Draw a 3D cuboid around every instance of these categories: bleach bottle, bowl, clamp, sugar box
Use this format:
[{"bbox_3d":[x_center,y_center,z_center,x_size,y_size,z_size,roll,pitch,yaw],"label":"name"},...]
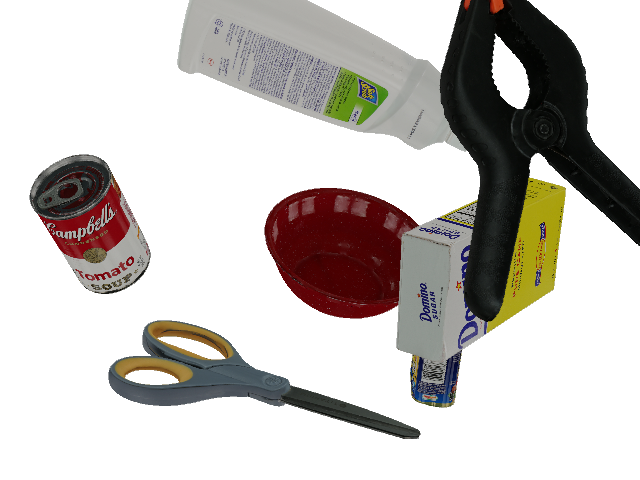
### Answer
[{"bbox_3d":[0.010,-0.135,0.880,0.251,0.068,0.103,26,-34,2],"label":"bleach bottle"},{"bbox_3d":[0.023,0.022,0.994,0.162,0.055,0.162,9,39,-8],"label":"bowl"},{"bbox_3d":[0.100,-0.046,0.546,0.120,0.171,0.039,-28,2,-21],"label":"clamp"},{"bbox_3d":[0.124,0.018,0.804,0.048,0.093,0.175,16,26,33],"label":"sugar box"}]

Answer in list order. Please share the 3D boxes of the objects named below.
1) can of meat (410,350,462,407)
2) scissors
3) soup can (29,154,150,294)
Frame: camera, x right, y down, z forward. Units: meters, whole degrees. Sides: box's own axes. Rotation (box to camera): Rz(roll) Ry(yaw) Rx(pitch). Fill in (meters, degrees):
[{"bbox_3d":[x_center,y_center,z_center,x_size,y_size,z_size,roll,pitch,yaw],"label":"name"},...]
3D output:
[{"bbox_3d":[0.138,0.140,1.273,0.057,0.084,0.102,6,19,2],"label":"can of meat"},{"bbox_3d":[-0.047,0.096,0.655,0.202,0.016,0.096,22,30,35],"label":"scissors"},{"bbox_3d":[-0.188,-0.012,0.880,0.068,0.068,0.102,0,-39,15],"label":"soup can"}]
